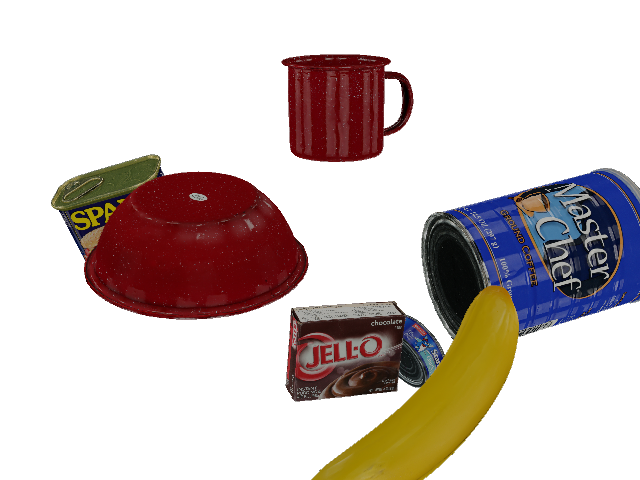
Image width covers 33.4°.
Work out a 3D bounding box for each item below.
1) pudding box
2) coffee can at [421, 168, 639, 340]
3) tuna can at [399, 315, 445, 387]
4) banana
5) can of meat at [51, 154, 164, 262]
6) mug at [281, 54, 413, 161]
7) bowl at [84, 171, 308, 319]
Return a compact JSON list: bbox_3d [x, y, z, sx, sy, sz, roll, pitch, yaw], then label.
[{"bbox_3d":[0.024,0.109,1.065,0.113,0.090,0.039,-4,27,-18],"label":"pudding box"},{"bbox_3d":[0.158,0.013,0.774,0.140,0.103,0.103,-15,4,-17],"label":"coffee can"},{"bbox_3d":[0.107,0.132,1.270,0.033,0.086,0.086,-35,17,-25],"label":"tuna can"},{"bbox_3d":[0.059,0.088,0.589,0.197,0.037,0.070,-38,39,-27],"label":"banana"},{"bbox_3d":[-0.177,-0.019,0.963,0.102,0.084,0.057,-15,30,11],"label":"can of meat"},{"bbox_3d":[0.025,-0.115,0.919,0.117,0.081,0.093,-7,17,-20],"label":"mug"},{"bbox_3d":[-0.088,-0.007,0.762,0.162,0.055,0.162,1,27,-1],"label":"bowl"}]
